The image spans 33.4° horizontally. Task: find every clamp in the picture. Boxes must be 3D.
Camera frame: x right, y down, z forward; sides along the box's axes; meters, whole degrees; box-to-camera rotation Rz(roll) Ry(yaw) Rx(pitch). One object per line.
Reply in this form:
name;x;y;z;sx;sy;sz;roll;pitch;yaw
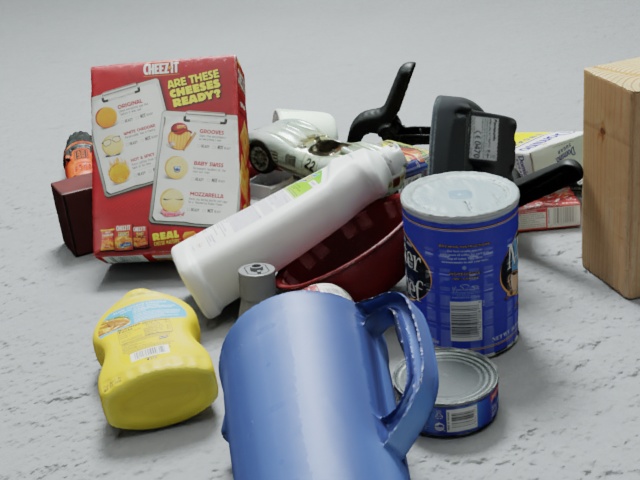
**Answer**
clamp;0.191;-0.040;1.120;0.165;0.036;0.210;-45;15;11
clamp;0.101;-0.135;1.348;0.172;0.120;0.039;-41;3;42

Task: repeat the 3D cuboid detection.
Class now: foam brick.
foam brick;-0.270;-0.030;1.218;0.051;0.078;0.053;-18;28;-22

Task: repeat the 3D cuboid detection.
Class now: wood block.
wood block;0.310;-0.061;1.016;0.090;0.206;0.091;-13;26;-14

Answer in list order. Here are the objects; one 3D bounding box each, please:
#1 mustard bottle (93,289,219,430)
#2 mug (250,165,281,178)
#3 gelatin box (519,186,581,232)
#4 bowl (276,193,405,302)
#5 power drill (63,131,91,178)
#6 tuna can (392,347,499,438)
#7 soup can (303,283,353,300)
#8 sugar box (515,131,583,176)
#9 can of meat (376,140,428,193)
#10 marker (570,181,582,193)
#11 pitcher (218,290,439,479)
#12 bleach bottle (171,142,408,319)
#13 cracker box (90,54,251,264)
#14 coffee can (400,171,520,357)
mustard bottle;-0.153;0.093;0.951;0.096;0.058;0.192;-15;26;-9
mug;-0.092;-0.074;1.283;0.081;0.093;0.117;-12;55;-26
gelatin box;0.239;-0.039;1.192;0.089;0.030;0.073;-5;24;0
bowl;0.037;0.020;1.033;0.162;0.055;0.162;-30;14;8
power drill;-0.247;-0.112;1.419;0.187;0.057;0.184;-13;29;-9
tuna can;0.102;0.123;0.865;0.086;0.034;0.086;-4;25;2
soup can;0.012;0.087;0.921;0.068;0.068;0.102;-10;25;-11
sugar box;0.230;-0.098;1.251;0.093;0.048;0.176;-20;11;-25
can of meat;0.079;-0.080;1.284;0.083;0.057;0.102;-22;30;-37
marker;0.294;-0.065;1.250;0.121;0.020;0.020;5;27;24
pitcher;0.007;0.141;0.724;0.145;0.149;0.243;1;27;-8
bleach bottle;-0.023;-0.021;1.061;0.251;0.068;0.103;-31;21;-4
cracker box;-0.161;-0.085;1.164;0.164;0.214;0.072;-4;-11;5
coffee can;0.126;0.022;0.951;0.103;0.140;0.103;-4;25;2
